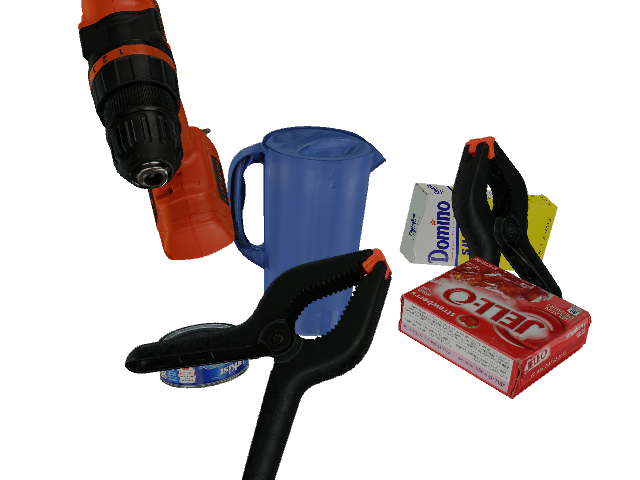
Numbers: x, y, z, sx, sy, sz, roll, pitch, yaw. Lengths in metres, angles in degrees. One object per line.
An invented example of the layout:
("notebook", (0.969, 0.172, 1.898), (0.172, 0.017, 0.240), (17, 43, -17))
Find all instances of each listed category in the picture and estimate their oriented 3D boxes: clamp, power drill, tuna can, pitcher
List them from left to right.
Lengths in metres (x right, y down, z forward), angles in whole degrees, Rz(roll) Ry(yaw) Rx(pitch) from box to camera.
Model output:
("power drill", (-0.103, -0.068, 0.697), (0.057, 0.184, 0.187), (-14, -35, -1))
("tuna can", (-0.112, 0.108, 1.014), (0.086, 0.034, 0.086), (-6, 16, 2))
("clamp", (-0.037, 0.077, 0.796), (0.165, 0.210, 0.036), (38, -11, 28))
("pitcher", (-0.021, -0.011, 1.302), (0.149, 0.243, 0.144), (17, 25, 28))
("clamp", (0.145, 0.001, 0.912), (0.120, 0.171, 0.039), (-27, 11, -41))

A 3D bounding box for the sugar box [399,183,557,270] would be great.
("sugar box", (0.192, -0.014, 1.299), (0.176, 0.093, 0.048), (3, 23, -20))

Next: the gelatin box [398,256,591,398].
("gelatin box", (0.103, 0.048, 0.637), (0.073, 0.030, 0.089), (-24, 40, -39))
